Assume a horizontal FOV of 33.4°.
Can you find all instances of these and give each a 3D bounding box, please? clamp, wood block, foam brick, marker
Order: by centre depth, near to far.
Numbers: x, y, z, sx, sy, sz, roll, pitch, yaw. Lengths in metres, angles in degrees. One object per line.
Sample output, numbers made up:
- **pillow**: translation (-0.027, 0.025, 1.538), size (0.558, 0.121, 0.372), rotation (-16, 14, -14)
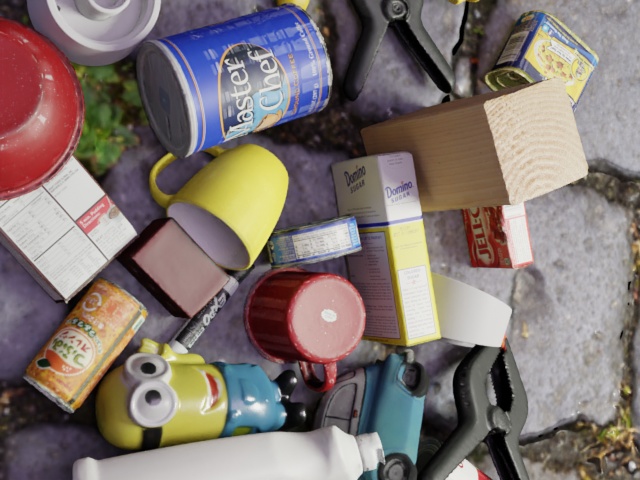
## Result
- **foam brick**: translation (-0.129, 0.025, 0.931), size (0.078, 0.053, 0.051), rotation (47, 70, -17)
- **marker**: translation (-0.099, 0.060, 0.964), size (0.020, 0.020, 0.121), rotation (44, 71, -19)
- **wood block**: translation (0.135, -0.082, 0.978), size (0.090, 0.206, 0.091), rotation (-21, 98, -25)
- **clamp**: translation (0.172, 0.189, 1.042), size (0.164, 0.036, 0.210), rotation (37, 48, -23)
- **clamp**: translation (0.078, -0.217, 1.047), size (0.120, 0.039, 0.171), rotation (2, 88, -28)

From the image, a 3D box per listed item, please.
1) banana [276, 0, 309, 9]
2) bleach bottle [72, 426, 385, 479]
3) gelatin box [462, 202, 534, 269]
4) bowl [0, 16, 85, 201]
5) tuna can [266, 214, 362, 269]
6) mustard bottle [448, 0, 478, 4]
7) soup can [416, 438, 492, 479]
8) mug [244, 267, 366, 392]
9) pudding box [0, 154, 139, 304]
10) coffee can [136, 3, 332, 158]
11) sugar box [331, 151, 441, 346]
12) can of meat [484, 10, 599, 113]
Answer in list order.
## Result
- **banana**: translation (-0.068, -0.276, 0.976), size (0.197, 0.037, 0.069), rotation (49, 68, -17)
- **bleach bottle**: translation (-0.070, 0.200, 0.890), size (0.250, 0.068, 0.102), rotation (-13, 139, -6)
- **gelatin box**: translation (0.175, -0.016, 1.072), size (0.030, 0.073, 0.089), rotation (-13, 95, -25)
- **bowl**: translation (-0.266, -0.114, 0.842), size (0.162, 0.055, 0.162), rotation (4, 76, -15)
- **tuna can**: translation (-0.006, 0.001, 0.974), size (0.086, 0.086, 0.034), rotation (-13, 93, -26)
- **mustard bottle**: translation (0.195, -0.304, 1.096), size (0.191, 0.058, 0.096), rotation (-45, 107, -21)
- **soup can**: translation (0.131, 0.249, 1.047), size (0.102, 0.069, 0.068), rotation (38, 73, -20)
- **mug**: translation (-0.009, 0.082, 0.973), size (0.093, 0.082, 0.117), rotation (-11, 94, -27)
- **pudding box**: translation (-0.221, -0.016, 0.895), size (0.090, 0.039, 0.113), rotation (-44, 105, -20)
- **coffee can**: translation (-0.075, -0.141, 0.933), size (0.140, 0.103, 0.103), rotation (-21, 98, -25)
- **sugar box**: translation (0.061, 0.008, 1.004), size (0.048, 0.093, 0.176), rotation (-8, 93, -27)
- **can of meat**: translation (0.233, -0.178, 1.114), size (0.102, 0.058, 0.084), rotation (36, 72, -22)
